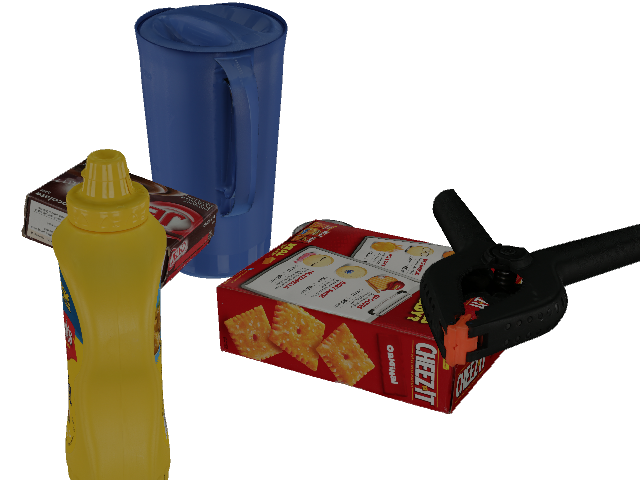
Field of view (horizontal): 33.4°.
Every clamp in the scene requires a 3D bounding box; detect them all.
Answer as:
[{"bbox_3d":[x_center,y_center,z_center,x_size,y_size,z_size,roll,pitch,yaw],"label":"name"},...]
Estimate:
[{"bbox_3d":[0.117,0.019,0.720,0.165,0.036,0.209,15,30,30],"label":"clamp"}]

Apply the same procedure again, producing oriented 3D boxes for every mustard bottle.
[{"bbox_3d":[-0.110,0.043,0.566,0.058,0.192,0.096,-2,27,-12],"label":"mustard bottle"}]

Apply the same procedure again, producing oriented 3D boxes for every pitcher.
[{"bbox_3d":[-0.095,-0.085,0.980,0.145,0.243,0.149,13,32,19],"label":"pitcher"}]

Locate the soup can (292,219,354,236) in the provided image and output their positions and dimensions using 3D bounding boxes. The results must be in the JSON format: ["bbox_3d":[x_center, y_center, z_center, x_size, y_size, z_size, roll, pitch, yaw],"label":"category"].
[{"bbox_3d":[0.006,0.039,1.105,0.068,0.102,0.068,-1,28,0],"label":"soup can"}]

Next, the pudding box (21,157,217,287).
[{"bbox_3d":[-0.143,-0.014,0.768,0.113,0.039,0.090,18,25,10],"label":"pudding box"}]

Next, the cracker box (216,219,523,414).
[{"bbox_3d":[0.046,0.058,0.899,0.214,0.072,0.163,13,27,28],"label":"cracker box"}]
